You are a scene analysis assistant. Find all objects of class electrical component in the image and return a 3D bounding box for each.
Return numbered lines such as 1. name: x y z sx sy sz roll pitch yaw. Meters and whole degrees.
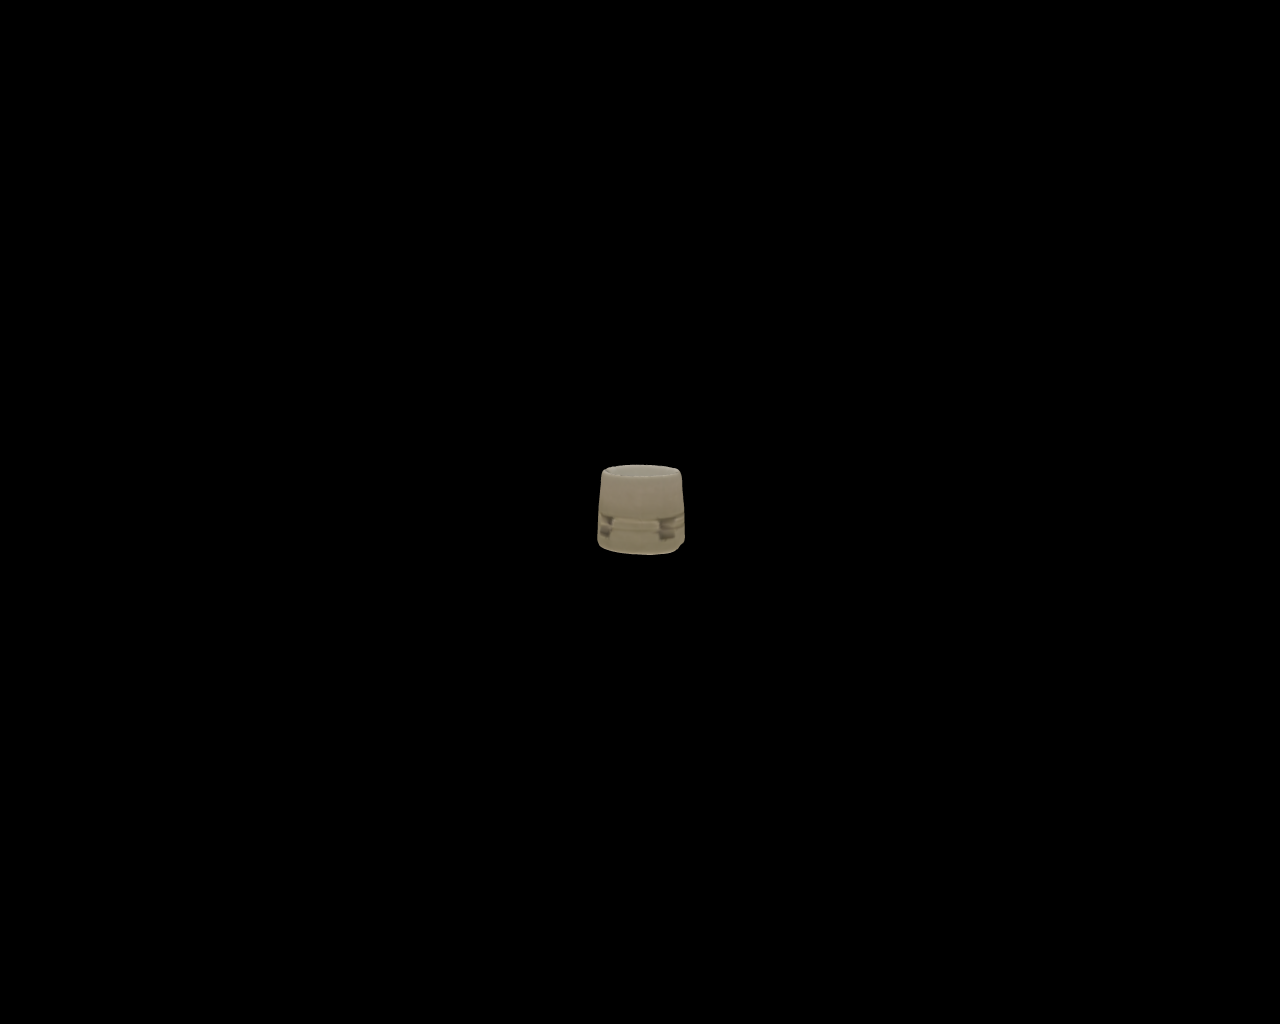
1. electrical component: 0.001 -0.003 0.650 0.055 0.047 0.055 0 11 0
